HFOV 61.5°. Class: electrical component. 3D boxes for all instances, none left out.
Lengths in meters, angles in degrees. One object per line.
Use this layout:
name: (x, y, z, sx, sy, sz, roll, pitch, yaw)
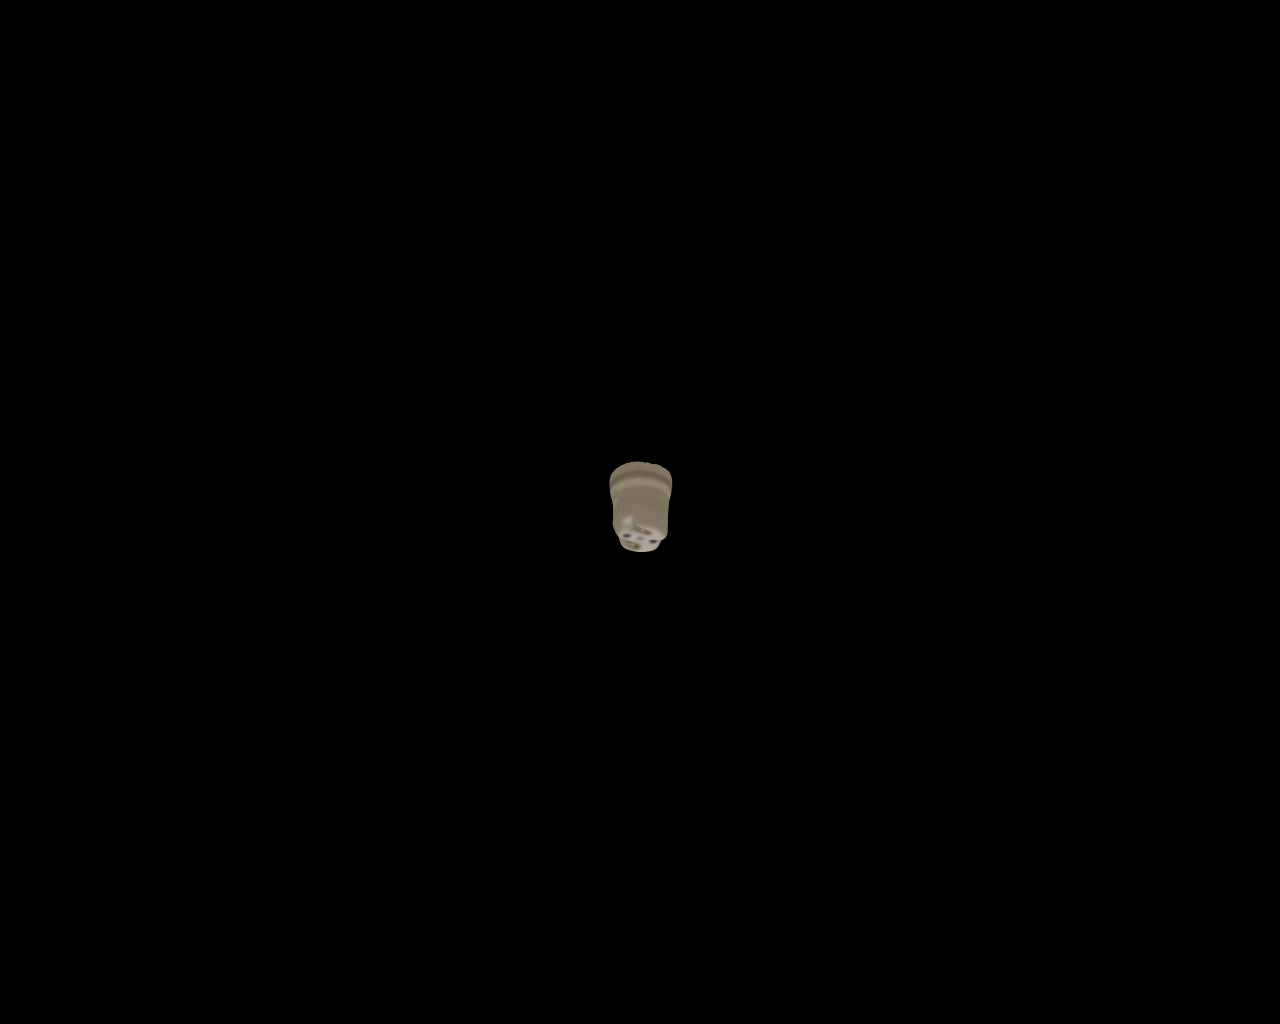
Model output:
electrical component: (0.001, -0.003, 0.650, 0.040, 0.046, 0.040, 0, -31, 0)
